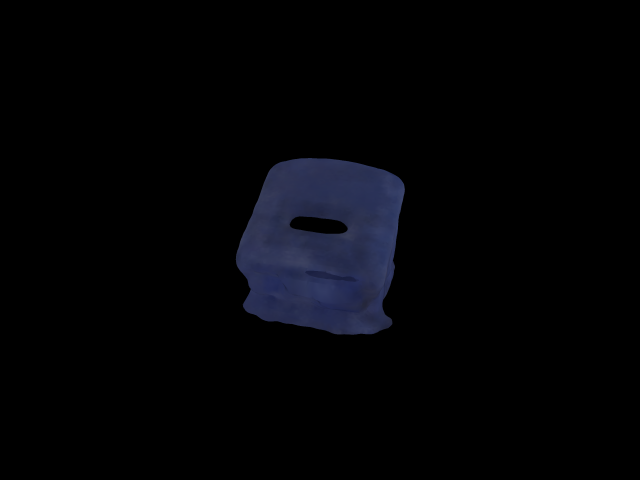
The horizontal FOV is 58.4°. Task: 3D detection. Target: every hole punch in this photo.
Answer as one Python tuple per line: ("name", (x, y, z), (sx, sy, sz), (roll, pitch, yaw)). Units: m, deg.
("hole punch", (0.004, 0.001, 0.400), (0.108, 0.091, 0.101), (8, 31, 13))
